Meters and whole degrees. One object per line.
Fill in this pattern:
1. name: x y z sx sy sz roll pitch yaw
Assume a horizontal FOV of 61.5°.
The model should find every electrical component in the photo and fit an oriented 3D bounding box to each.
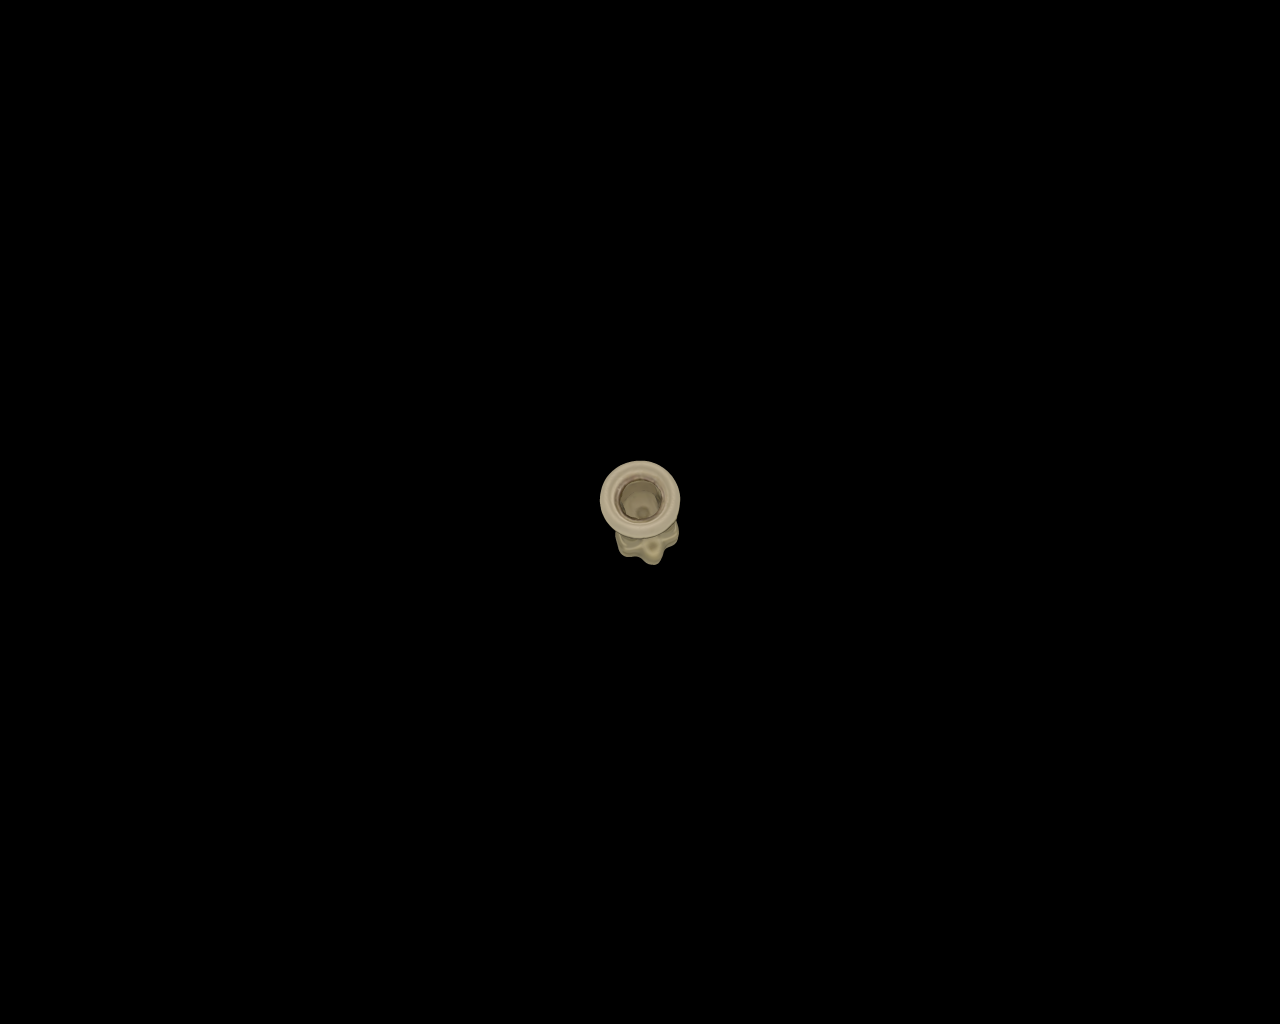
1. electrical component: 0.001 -0.003 0.650 0.048 0.066 0.055 -17 -15 -5
